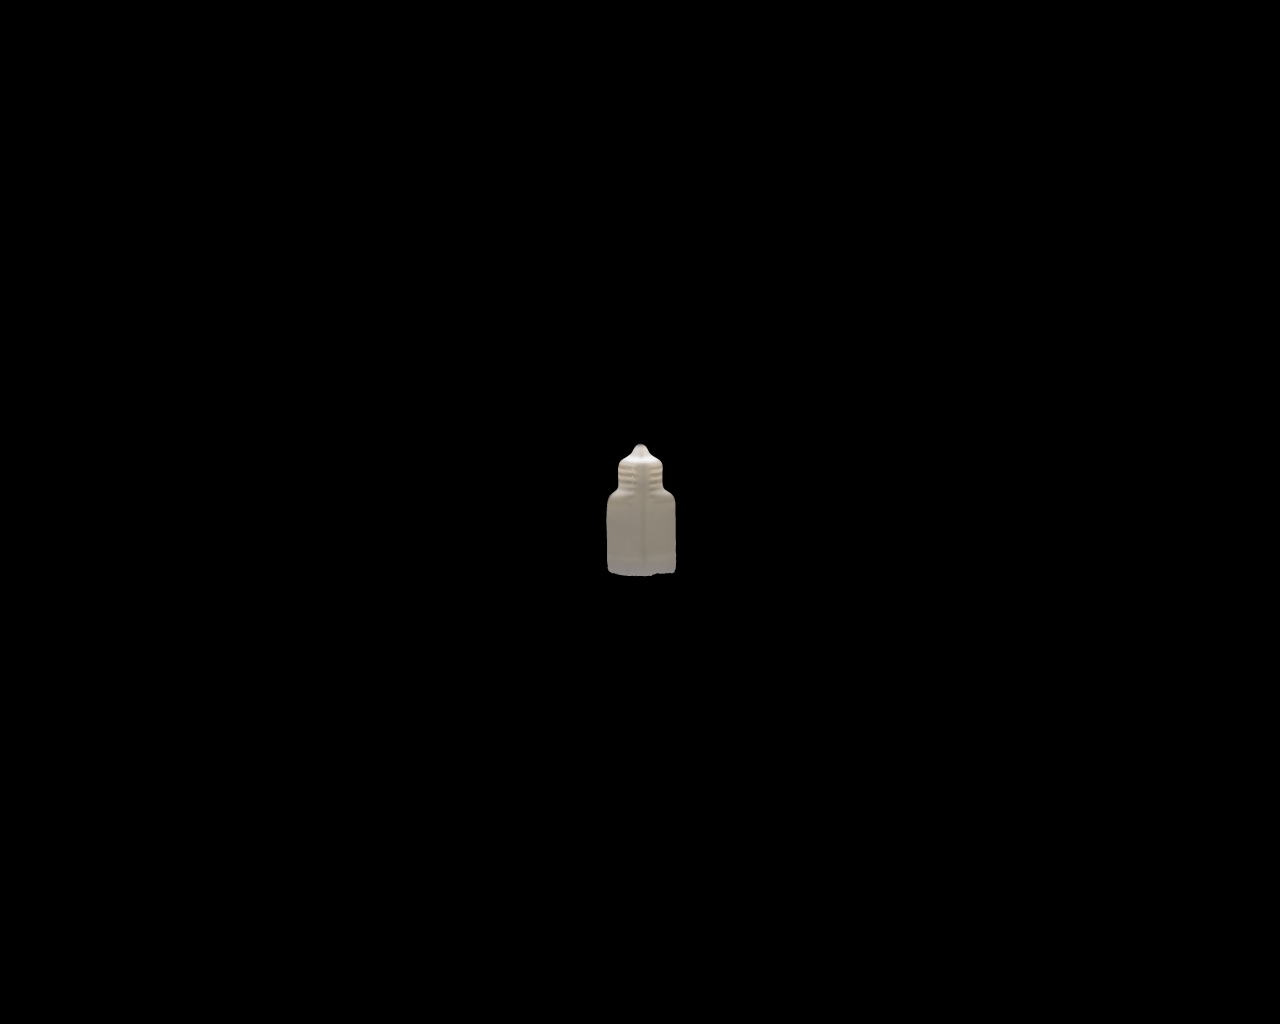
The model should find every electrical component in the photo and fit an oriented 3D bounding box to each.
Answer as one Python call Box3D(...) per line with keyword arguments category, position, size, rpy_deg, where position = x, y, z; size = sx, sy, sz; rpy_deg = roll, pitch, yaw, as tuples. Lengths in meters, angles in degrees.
Box3D(category="electrical component", position=(0.001, -0.003, 0.650), size=(0.043, 0.080, 0.043), rpy_deg=(0, 8, 0))
